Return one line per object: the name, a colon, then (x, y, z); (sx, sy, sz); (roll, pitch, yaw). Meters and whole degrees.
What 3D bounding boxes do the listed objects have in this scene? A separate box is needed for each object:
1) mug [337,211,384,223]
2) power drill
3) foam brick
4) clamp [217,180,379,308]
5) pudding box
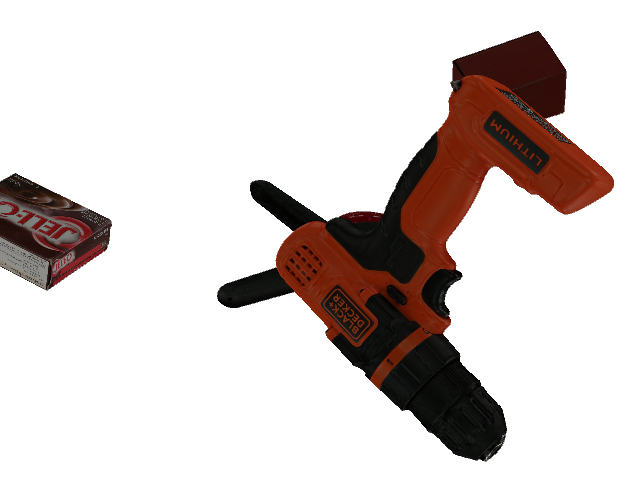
mug: (0.070, 0.021, 1.259); (0.117, 0.081, 0.093); (3, 24, -8)
power drill: (0.083, 0.012, 0.633); (0.184, 0.188, 0.057); (45, 18, 17)
foam brick: (0.153, -0.125, 0.867); (0.078, 0.051, 0.053); (-19, -35, -6)
clamp: (0.010, 0.021, 1.009); (0.210, 0.036, 0.164); (14, 46, 8)
pudding box: (-0.258, -0.009, 0.948); (0.113, 0.039, 0.089); (23, 31, 15)
